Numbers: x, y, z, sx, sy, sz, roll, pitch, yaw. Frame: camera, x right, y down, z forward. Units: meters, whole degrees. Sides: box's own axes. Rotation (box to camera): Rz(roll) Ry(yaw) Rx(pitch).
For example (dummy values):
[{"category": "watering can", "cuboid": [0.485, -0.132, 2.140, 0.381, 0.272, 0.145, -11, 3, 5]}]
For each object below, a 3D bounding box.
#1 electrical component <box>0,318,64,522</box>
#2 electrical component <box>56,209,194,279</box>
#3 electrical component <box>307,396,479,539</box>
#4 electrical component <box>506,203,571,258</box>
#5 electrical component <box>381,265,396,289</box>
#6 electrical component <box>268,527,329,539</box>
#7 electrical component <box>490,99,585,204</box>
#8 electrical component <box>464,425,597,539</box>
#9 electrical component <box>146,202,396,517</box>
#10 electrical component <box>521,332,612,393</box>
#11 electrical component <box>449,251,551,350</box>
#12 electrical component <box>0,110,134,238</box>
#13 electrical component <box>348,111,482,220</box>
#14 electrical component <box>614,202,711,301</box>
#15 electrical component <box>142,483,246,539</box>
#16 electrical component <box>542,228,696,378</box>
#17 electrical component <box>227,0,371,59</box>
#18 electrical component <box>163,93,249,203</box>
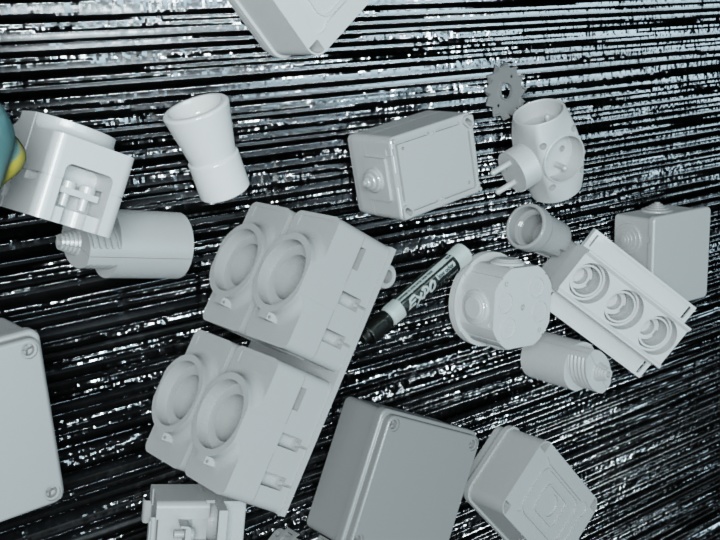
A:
[{"category": "electrical component", "cuboid": [-0.236, 0.094, 0.617, 0.109, 0.056, 0.108, -15, 108, -36]}, {"category": "electrical component", "cuboid": [-0.150, -0.016, 0.673, 0.081, 0.043, 0.043, 1, 98, -39]}, {"category": "electrical component", "cuboid": [0.027, 0.164, 0.843, 0.109, 0.056, 0.108, 20, 86, -40]}, {"category": "electrical component", "cuboid": [0.154, -0.032, 0.918, 0.046, 0.040, 0.040, 19, 87, -45]}, {"category": "electrical component", "cuboid": [0.000, 0.000, 0.785, 0.048, 0.062, 0.048, -9, 104, -38]}, {"category": "electrical component", "cuboid": [-0.048, 0.231, 0.805, 0.081, 0.042, 0.063, -49, 125, -21]}, {"category": "electrical component", "cuboid": [0.142, -0.090, 0.893, 0.079, 0.044, 0.077, -31, 125, -16]}, {"category": "electrical component", "cuboid": [0.148, 0.199, 0.947, 0.078, 0.057, 0.113, -53, 125, -18]}, {"category": "electrical component", "cuboid": [-0.065, 0.052, 0.715, 0.060, 0.105, 0.186, 29, 80, -38]}, {"category": "electrical component", "cuboid": [0.185, 0.082, 0.938, 0.043, 0.081, 0.043, -9, 104, -38]}, {"category": "electrical component", "cuboid": [0.117, 0.027, 0.892, 0.080, 0.051, 0.080, -9, 104, -38]}, {"category": "electrical component", "cuboid": [-0.174, -0.056, 0.615, 0.050, 0.089, 0.055, 18, 87, -40]}, {"category": "electrical component", "cuboid": [0.034, -0.078, 0.797, 0.096, 0.061, 0.061, -22, 112, -34]}, {"category": "electrical component", "cuboid": [0.285, -0.014, 1.020, 0.100, 0.048, 0.099, -11, 105, -37]}, {"category": "electrical component", "cuboid": [-0.117, 0.208, 0.730, 0.063, 0.079, 0.121, 3, 97, -17]}, {"category": "electrical component", "cuboid": [0.220, 0.026, 0.941, 0.121, 0.063, 0.078, 35, 97, -16]}, {"category": "electrical component", "cuboid": [-0.033, -0.205, 0.721, 0.113, 0.057, 0.078, -51, 126, -19]}, {"category": "electrical component", "cuboid": [-0.098, -0.077, 0.706, 0.044, 0.044, 0.065, -34, 123, -29]}]
